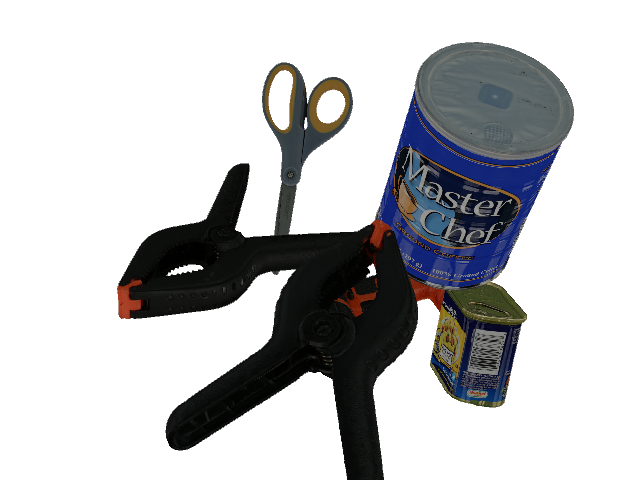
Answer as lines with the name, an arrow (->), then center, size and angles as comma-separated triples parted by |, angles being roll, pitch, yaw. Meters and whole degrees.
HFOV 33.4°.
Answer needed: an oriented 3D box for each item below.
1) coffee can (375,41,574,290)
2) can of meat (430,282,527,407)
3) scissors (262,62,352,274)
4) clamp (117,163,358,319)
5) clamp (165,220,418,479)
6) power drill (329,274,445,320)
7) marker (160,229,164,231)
coffee can -> 0.100, -0.048, 0.727 | 0.102, 0.103, 0.140 | 0, -39, -11
can of meat -> 0.136, 0.089, 0.942 | 0.057, 0.084, 0.102 | 7, 16, -10
scissors -> -0.010, -0.072, 1.025 | 0.096, 0.202, 0.016 | -7, 0, 2
clamp -> -0.079, 0.002, 0.845 | 0.209, 0.036, 0.165 | -23, 41, -34
clamp -> 0.010, 0.065, 0.570 | 0.120, 0.171, 0.039 | 27, -26, 21
power drill -> 0.074, 0.072, 1.158 | 0.187, 0.057, 0.184 | -4, 28, -9
marker -> -0.165, 0.030, 1.070 | 0.020, 0.020, 0.121 | 0, 39, 6
